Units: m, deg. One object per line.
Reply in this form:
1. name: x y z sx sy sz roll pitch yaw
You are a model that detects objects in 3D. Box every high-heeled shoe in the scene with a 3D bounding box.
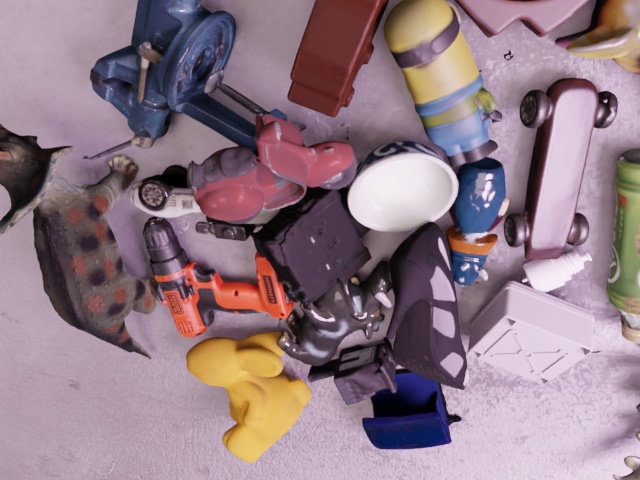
1. high-heeled shoe: 0.147 0.090 0.669 0.086 0.145 0.248 11 157 38

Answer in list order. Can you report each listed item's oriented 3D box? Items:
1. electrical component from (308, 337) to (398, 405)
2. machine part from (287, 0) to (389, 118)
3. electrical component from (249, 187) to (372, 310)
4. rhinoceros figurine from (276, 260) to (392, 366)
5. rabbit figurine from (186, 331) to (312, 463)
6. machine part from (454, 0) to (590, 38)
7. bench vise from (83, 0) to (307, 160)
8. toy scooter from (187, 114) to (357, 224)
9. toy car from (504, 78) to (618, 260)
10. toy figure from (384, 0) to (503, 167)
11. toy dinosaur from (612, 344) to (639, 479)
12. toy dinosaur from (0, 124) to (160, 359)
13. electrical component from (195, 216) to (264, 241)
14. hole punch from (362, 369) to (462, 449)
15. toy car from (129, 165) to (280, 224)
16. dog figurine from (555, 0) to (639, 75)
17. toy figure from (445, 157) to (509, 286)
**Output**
1. electrical component: 0.046 0.184 0.739 0.119 0.075 0.047 -23 107 17
2. machine part: 0.027 -0.204 0.514 0.056 0.179 0.179 24 117 0
3. electrical component: -0.001 -0.002 0.636 0.134 0.058 0.114 -42 125 -18
4. rhinoceros figurine: 0.025 0.097 0.705 0.112 0.073 0.190 37 117 -4
5. rabbit figurine: -0.107 0.200 0.755 0.173 0.122 0.162 44 111 -8
6. machine part: 0.187 -0.304 0.479 0.201 0.087 0.201 44 115 -8
7. bench vise: -0.136 -0.160 0.600 0.241 0.129 0.223 32 120 1
8. toy scooter: -0.061 -0.072 0.537 0.184 0.135 0.075 -14 75 16
9. toy car: 0.256 -0.073 0.587 0.089 0.053 0.201 -4 115 -7
10. toy figure: 0.129 -0.163 0.554 0.082 0.089 0.180 -22 106 12
11. toy dinosaur: 0.483 0.155 0.619 0.199 0.105 0.470 25 108 9
12. toy dinosaur: -0.299 0.030 0.680 0.131 0.192 0.404 -7 111 18
13. electrical component: -0.106 -0.019 0.685 0.094 0.063 0.021 6 115 8
14. hole punch: 0.122 0.252 0.748 0.142 0.092 0.115 -13 115 13
15. toy car: -0.137 -0.056 0.669 0.202 0.073 0.056 4 114 11
16. dog figurine: 0.337 -0.156 0.505 0.219 0.108 0.191 8 118 14
17. toy figure: 0.180 -0.018 0.626 0.064 0.058 0.154 35 134 45
